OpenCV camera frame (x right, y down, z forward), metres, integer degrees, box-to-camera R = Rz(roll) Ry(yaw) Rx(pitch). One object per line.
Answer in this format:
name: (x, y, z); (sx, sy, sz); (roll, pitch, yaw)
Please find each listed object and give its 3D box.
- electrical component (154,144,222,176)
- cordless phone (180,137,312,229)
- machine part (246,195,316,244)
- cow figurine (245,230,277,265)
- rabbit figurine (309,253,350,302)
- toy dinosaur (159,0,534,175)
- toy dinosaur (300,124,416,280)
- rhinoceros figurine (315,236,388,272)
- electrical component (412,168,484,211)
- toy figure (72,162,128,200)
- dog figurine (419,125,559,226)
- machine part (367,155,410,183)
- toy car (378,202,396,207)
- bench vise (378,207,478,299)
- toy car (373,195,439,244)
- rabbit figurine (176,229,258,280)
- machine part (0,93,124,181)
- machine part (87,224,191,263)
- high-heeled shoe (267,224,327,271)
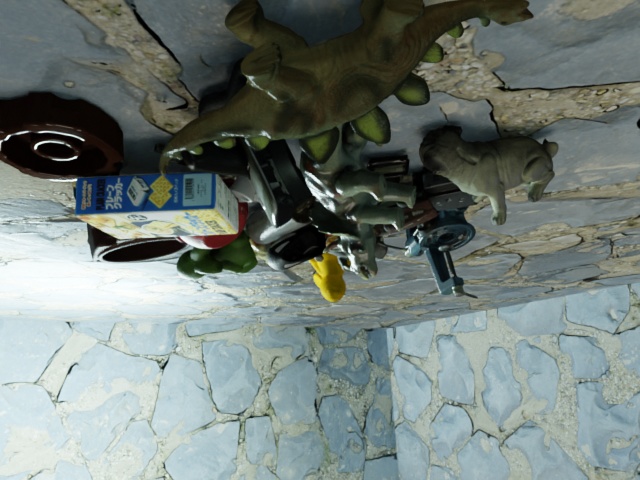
electrical component: (-0.196, -0.131, 0.840); (0.078, 0.045, 0.102); (-17, 159, 36)
cordless phone: (-0.112, -0.090, 0.782); (0.089, 0.146, 0.184); (-34, 164, 30)
machine part: (-0.082, -0.047, 1.106); (0.079, 0.079, 0.243); (8, 160, -34)
cow figurine: (-0.126, 0.019, 1.331); (0.127, 0.085, 0.194); (-12, 164, 8)
rabbit figurine: (0.023, 0.082, 1.412); (0.122, 0.173, 0.162); (-4, 160, -10)
toy dinosaur: (-0.016, -0.162, 0.586); (0.472, 0.105, 0.198); (-11, 152, 20)
toy dinosaur: (0.035, -0.095, 0.868); (0.192, 0.131, 0.404); (0, 145, 26)
rhinoceros figurine: (0.071, 0.015, 1.306); (0.190, 0.112, 0.073); (14, 133, -11)
electrical component: (0.239, -0.099, 1.016); (0.115, 0.058, 0.134); (-13, 162, 26)
toy figure: (-0.372, -0.099, 0.904); (0.064, 0.057, 0.154); (-19, 176, -41)
dog figurine: (0.268, -0.137, 0.850); (0.172, 0.121, 0.190); (-48, 124, 8)
machine part: (0.122, -0.116, 0.972); (0.084, 0.039, 0.138); (-13, 162, 5)
toy car: (0.124, -0.053, 1.120); (0.056, 0.073, 0.202); (46, 144, -15)
bench vise: (0.251, 0.021, 1.152); (0.129, 0.241, 0.223); (12, 143, -32)
toy car: (0.130, -0.035, 1.027); (0.202, 0.053, 0.089); (-13, 125, 44)
rabbit figurine: (-0.231, 0.041, 1.171); (0.170, 0.121, 0.159); (-27, -177, -8)
machine part: (-0.369, -0.141, 0.753); (0.179, 0.056, 0.179); (-3, 163, -1)
machine part: (-0.355, -0.016, 1.080); (0.201, 0.087, 0.201); (-7, 167, -29)
high-heeled shoe: (-0.002, -0.003, 1.158); (0.249, 0.086, 0.145); (-26, -177, -14)
